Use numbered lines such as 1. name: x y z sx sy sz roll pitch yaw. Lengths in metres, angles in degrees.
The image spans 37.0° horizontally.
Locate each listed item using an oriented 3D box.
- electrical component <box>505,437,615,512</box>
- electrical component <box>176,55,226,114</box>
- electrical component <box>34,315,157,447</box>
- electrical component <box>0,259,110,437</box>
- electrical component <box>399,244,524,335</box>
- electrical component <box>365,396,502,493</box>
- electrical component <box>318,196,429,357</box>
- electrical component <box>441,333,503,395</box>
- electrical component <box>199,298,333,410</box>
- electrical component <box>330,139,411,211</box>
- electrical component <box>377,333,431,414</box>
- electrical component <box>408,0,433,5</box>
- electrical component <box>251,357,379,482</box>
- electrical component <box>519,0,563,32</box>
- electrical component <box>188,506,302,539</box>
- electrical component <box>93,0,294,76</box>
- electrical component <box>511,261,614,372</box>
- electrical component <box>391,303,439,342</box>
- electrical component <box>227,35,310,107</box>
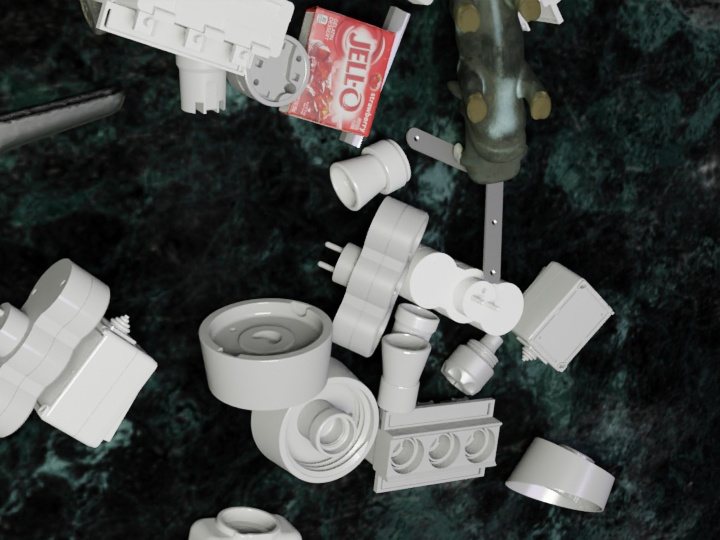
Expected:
1. electrical component: 0.206 0.214 1.097 0.099 0.099 0.064 34 80 -34
2. electrical component: -0.120 -0.146 0.820 0.040 0.040 0.046 -11 116 -28
3. electrical component: -0.201 0.079 0.827 0.061 0.062 0.096 40 83 -34
4. electrical component: -0.255 0.049 0.791 0.074 0.052 0.138 40 83 -34
5. electrical component: 0.099 0.023 0.983 0.138 0.074 0.052 22 93 -34
6. electrical component: 0.064 0.158 1.011 0.121 0.063 0.078 -2 106 -31
7. electrical component: 0.000 0.000 0.927 0.074 0.052 0.138 24 107 8
8. electrical component: 0.111 0.086 1.029 0.062 0.043 0.043 -48 123 -11
9. electrical component: -0.075 0.074 0.877 0.108 0.108 0.060 -14 118 -27
10. electrical component: 0.009 -0.081 0.914 0.055 0.045 0.045 -29 118 -21
11. electrical component: 0.036 0.094 0.952 0.044 0.044 0.065 -2 111 -31
12. electrical component: 0.047 -0.257 0.874 0.058 0.057 0.078 21 94 -34
13. electrical component: -0.034 0.134 0.946 0.108 0.060 0.108 -10 110 -28
14. electrical component: 0.140 -0.245 0.943 0.064 0.042 0.081 -40 121 -13
15. electrical component: -0.102 0.247 0.944 0.095 0.054 0.059 4 103 -32
16. electrical component: -0.112 -0.186 0.746 0.121 0.063 0.078 11 100 -43
17. electrical component: 0.187 0.049 1.056 0.096 0.061 0.062 -49 124 0
18. electrical component: 0.046 0.059 0.985 0.040 0.040 0.046 12 105 -33
19. electrical component: -0.074 -0.158 0.838 0.055 0.047 0.055 -10 110 -28
